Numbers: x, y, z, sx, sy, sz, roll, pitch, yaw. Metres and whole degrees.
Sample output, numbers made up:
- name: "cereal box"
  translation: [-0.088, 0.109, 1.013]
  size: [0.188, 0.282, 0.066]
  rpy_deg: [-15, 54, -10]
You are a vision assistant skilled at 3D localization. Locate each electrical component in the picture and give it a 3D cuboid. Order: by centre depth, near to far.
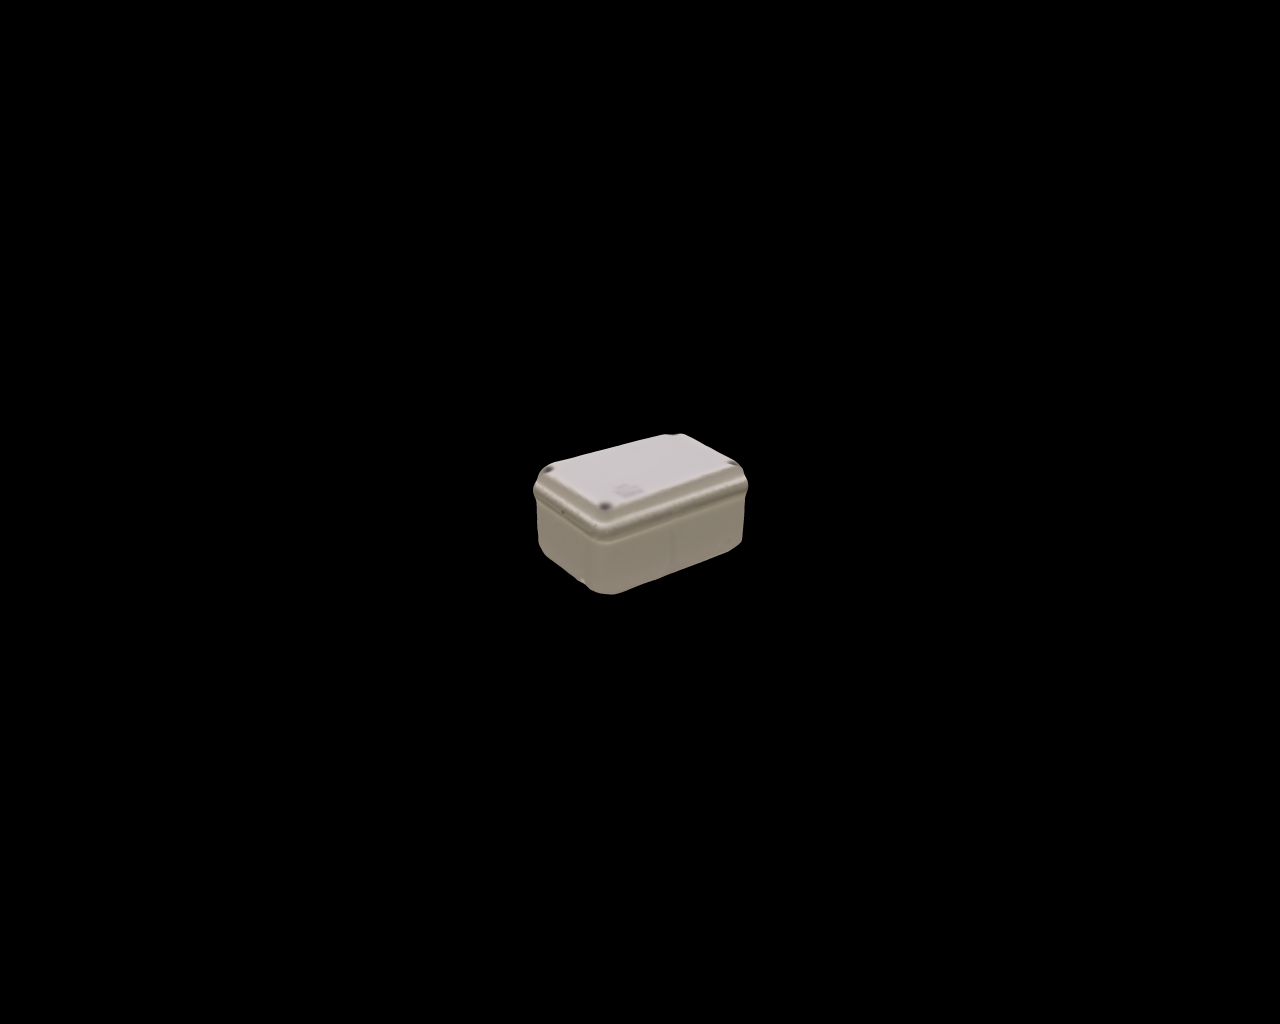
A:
- name: "electrical component"
  translation: [0.001, -0.003, 0.650]
  size: [0.113, 0.057, 0.078]
  rpy_deg: [-18, 32, -31]
